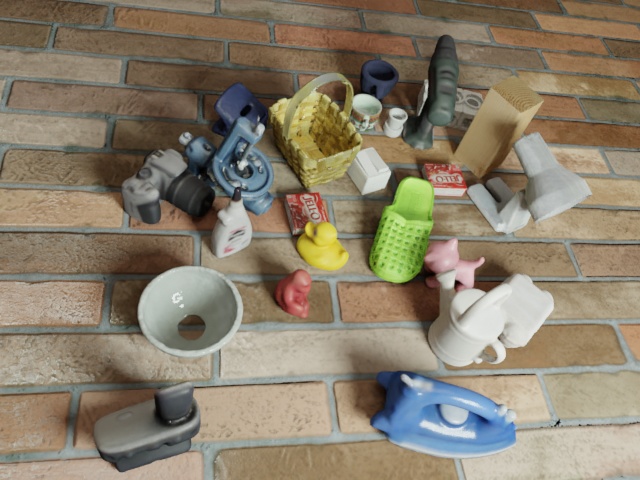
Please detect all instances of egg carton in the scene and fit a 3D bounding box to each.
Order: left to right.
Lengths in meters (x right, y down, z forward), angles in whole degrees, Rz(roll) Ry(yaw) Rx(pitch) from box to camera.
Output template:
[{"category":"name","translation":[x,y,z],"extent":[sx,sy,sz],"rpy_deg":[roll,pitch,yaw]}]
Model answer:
[{"category":"egg carton","translation":[0.374,0.132,1.094],"extent":[0.107,0.069,0.150],"rpy_deg":[41,56,16]}]

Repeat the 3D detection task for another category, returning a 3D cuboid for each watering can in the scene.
[{"category":"watering can","translation":[0.259,0.129,0.989],"extent":[0.172,0.194,0.101],"rpy_deg":[36,55,13]}]

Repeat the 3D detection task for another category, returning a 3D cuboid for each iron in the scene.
[{"category":"iron","translation":[0.218,0.271,0.911],"extent":[0.258,0.141,0.118],"rpy_deg":[15,53,-3]}]

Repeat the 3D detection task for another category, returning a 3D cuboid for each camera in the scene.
[{"category":"camera","translation":[-0.277,-0.096,1.078],"extent":[0.136,0.101,0.143],"rpy_deg":[30,54,9]}]

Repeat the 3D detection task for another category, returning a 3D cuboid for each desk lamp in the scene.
[{"category":"desk lamp","translation":[0.429,-0.105,1.186],"extent":[0.118,0.213,0.203],"rpy_deg":[-19,61,-25]}]

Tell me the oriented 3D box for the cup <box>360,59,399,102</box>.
[{"category":"cup","translation":[0.134,-0.360,1.371],"extent":[0.092,0.095,0.117],"rpy_deg":[8,54,-7]}]

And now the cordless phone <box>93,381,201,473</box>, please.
[{"category":"cordless phone","translation":[-0.239,0.242,0.792],"extent":[0.148,0.185,0.094],"rpy_deg":[-16,60,-23]}]

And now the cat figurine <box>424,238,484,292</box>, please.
[{"category":"cat figurine","translation":[0.250,0.042,1.097],"extent":[0.128,0.118,0.067],"rpy_deg":[8,53,-8]}]

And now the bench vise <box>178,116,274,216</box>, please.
[{"category":"bench vise","translation":[-0.177,-0.153,1.069],"extent":[0.207,0.220,0.121],"rpy_deg":[16,53,-2]}]

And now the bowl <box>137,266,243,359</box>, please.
[{"category":"bowl","translation":[-0.213,0.129,0.948],"extent":[0.167,0.075,0.167],"rpy_deg":[7,54,-9]}]

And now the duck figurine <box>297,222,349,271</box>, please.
[{"category":"duck figurine","translation":[0.010,0.004,1.086],"extent":[0.104,0.086,0.078],"rpy_deg":[31,54,9]}]

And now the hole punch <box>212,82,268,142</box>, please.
[{"category":"hole punch","translation":[-0.168,-0.272,1.237],"extent":[0.101,0.091,0.109],"rpy_deg":[27,53,6]}]

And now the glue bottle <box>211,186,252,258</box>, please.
[{"category":"glue bottle","translation":[-0.154,-0.036,1.020],"extent":[0.078,0.173,0.037],"rpy_deg":[-29,66,-29]}]

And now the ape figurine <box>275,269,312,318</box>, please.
[{"category":"ape figurine","translation":[-0.039,0.086,1.011],"extent":[0.076,0.092,0.078],"rpy_deg":[32,54,10]}]

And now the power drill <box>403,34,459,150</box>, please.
[{"category":"power drill","translation":[0.255,-0.320,1.301],"extent":[0.075,0.208,0.229],"rpy_deg":[10,53,-6]}]
